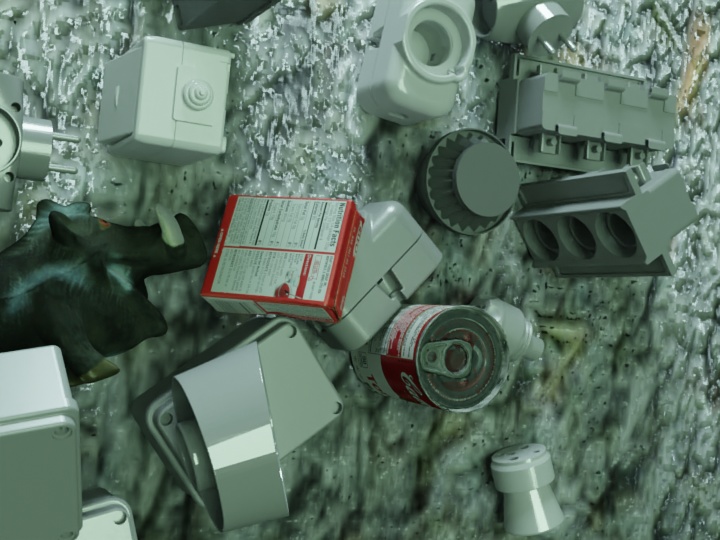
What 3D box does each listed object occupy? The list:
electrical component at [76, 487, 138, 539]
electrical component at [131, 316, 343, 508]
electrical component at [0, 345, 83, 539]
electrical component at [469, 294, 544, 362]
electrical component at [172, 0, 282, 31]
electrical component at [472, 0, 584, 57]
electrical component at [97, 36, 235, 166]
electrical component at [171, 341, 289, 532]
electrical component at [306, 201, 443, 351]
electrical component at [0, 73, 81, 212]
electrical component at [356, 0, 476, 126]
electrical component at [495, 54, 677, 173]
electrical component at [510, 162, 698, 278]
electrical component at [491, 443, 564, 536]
[{"bbox_3d":[-0.187,0.181,0.630,0.113,0.057,0.078,-12,95,-25],"label":"electrical component"},{"bbox_3d":[-0.077,0.088,0.682,0.113,0.057,0.078,-35,104,-21],"label":"electrical component"},{"bbox_3d":[-0.205,0.101,0.563,0.109,0.056,0.108,-8,135,-21],"label":"electrical component"},{"bbox_3d":[0.105,0.047,0.777,0.062,0.043,0.043,26,79,-25],"label":"electrical component"},{"bbox_3d":[-0.084,-0.210,0.650,0.056,0.109,0.108,-14,96,-22],"label":"electrical component"},{"bbox_3d":[0.127,-0.181,0.773,0.077,0.044,0.079,-12,53,-25],"label":"electrical component"},{"bbox_3d":[-0.117,-0.100,0.641,0.061,0.096,0.061,7,87,-25],"label":"electrical component"},{"bbox_3d":[-0.067,0.094,0.602,0.064,0.099,0.099,-17,97,-18],"label":"electrical component"},{"bbox_3d":[0.000,0.000,0.721,0.095,0.054,0.059,-46,108,-18],"label":"electrical component"},{"bbox_3d":[-0.204,-0.072,0.628,0.079,0.044,0.077,6,88,-25],"label":"electrical component"},{"bbox_3d":[0.040,-0.152,0.737,0.054,0.059,0.095,15,84,-25],"label":"electrical component"},{"bbox_3d":[0.169,-0.113,0.796,0.121,0.063,0.078,5,88,-26],"label":"electrical component"},{"bbox_3d":[0.174,-0.037,0.767,0.063,0.121,0.078,-33,104,-24],"label":"electrical component"},{"bbox_3d":[0.122,0.159,0.785,0.045,0.045,0.055,-16,97,-25],"label":"electrical component"}]
